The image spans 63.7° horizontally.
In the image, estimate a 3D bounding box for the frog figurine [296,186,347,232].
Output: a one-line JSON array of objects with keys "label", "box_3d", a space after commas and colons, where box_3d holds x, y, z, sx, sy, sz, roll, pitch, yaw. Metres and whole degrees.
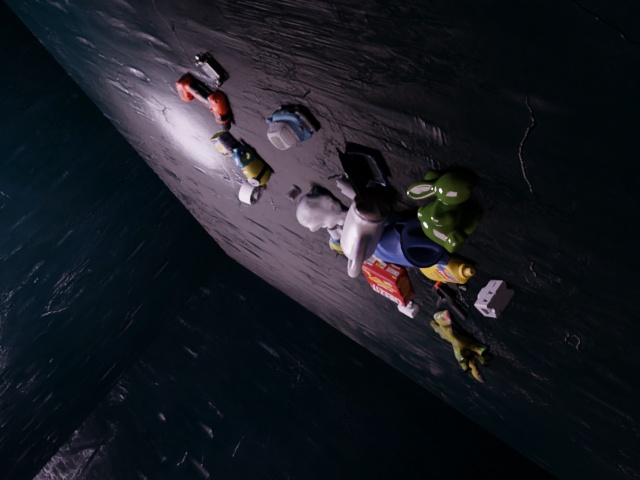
[{"label": "frog figurine", "box_3d": [0.005, -0.084, 1.676, 0.161, 0.135, 0.123, 37, -158, 23]}]

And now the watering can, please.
[{"label": "watering can", "box_3d": [0.120, -0.050, 1.427, 0.104, 0.356, 0.219, 15, 124, -1]}]

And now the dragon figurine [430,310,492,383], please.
[{"label": "dragon figurine", "box_3d": [0.514, 0.387, 1.937, 0.247, 0.122, 0.402, 49, 172, 41]}]
